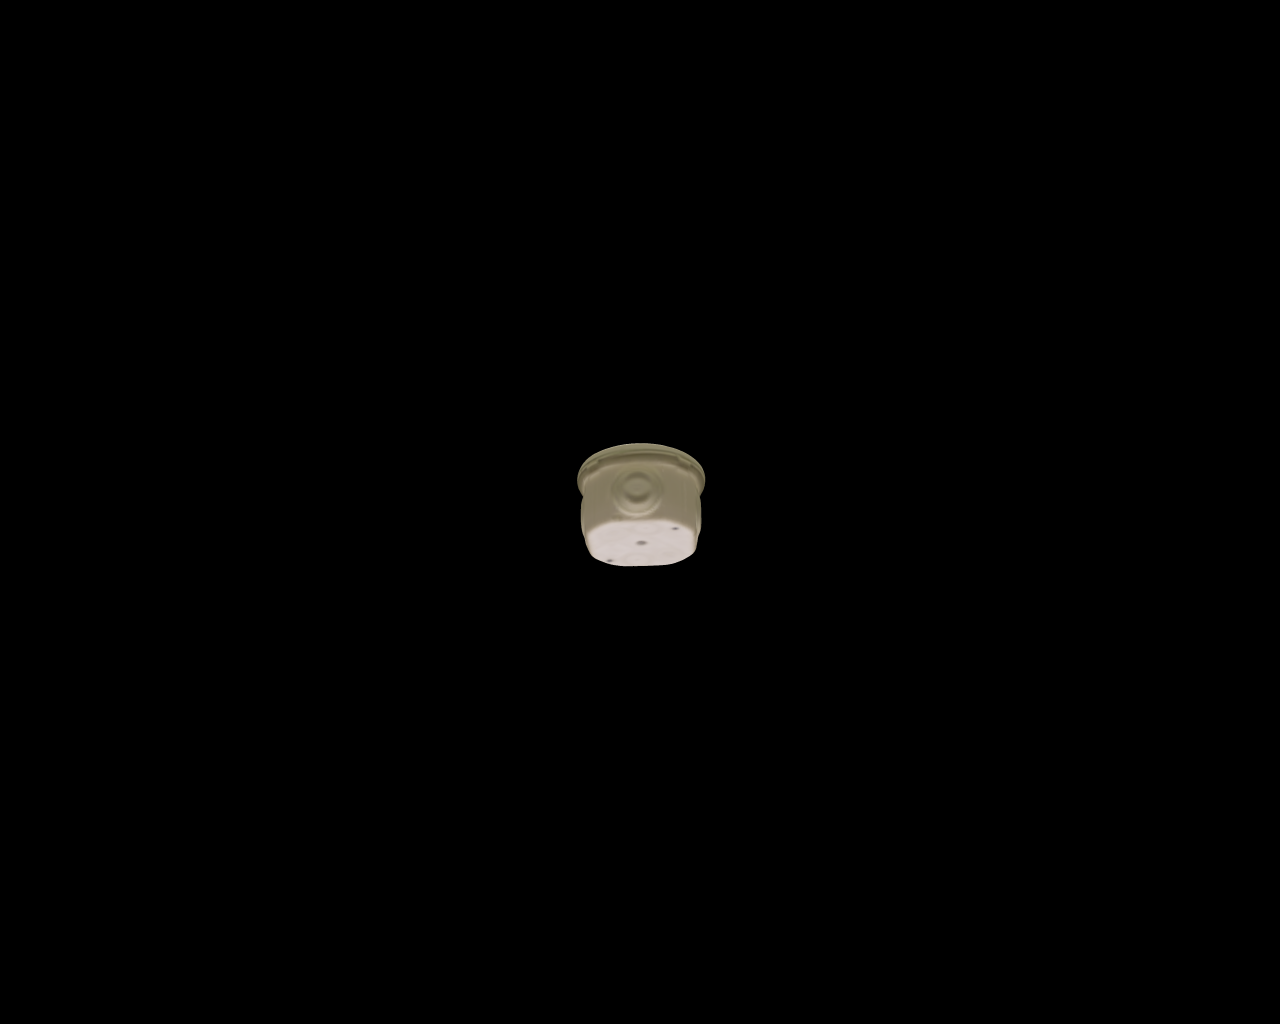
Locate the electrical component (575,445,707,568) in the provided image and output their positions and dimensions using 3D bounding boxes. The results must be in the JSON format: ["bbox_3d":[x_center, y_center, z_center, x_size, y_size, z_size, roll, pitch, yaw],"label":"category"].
[{"bbox_3d":[0.001,-0.003,0.650,0.080,0.051,0.080,0,-27,0],"label":"electrical component"}]
